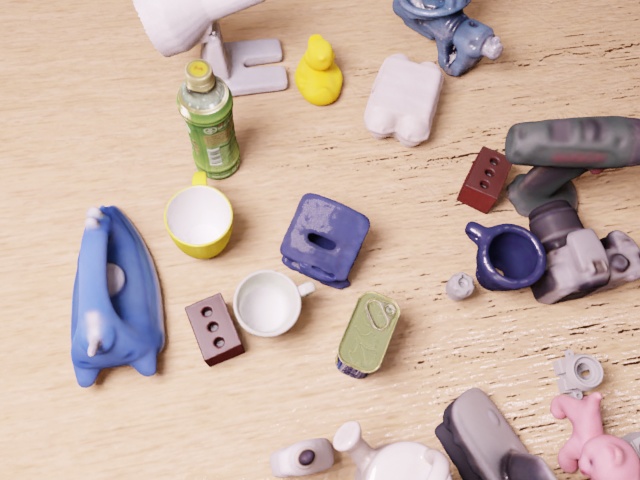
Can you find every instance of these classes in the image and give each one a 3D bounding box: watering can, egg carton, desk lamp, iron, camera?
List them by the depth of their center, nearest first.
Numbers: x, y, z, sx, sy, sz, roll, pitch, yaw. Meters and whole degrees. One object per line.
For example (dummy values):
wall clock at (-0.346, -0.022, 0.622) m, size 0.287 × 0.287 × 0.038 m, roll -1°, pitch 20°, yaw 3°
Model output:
watering can at (0.090, 0.274, 0.637) m, size 0.173 × 0.194 × 0.101 m, roll 17°, pitch 68°, yaw 3°
iron at (-0.274, 0.047, 0.728) m, size 0.119 × 0.141 × 0.258 m, roll -9°, pitch 70°, yaw -7°
camera at (0.366, 0.008, 0.811) m, size 0.143 × 0.101 × 0.137 m, roll -12°, pitch 70°, yaw -8°
desk lamp at (-0.153, -0.314, 0.838) m, size 0.203 × 0.213 × 0.118 m, roll -9°, pitch 69°, yaw -7°
egg carton at (0.131, -0.221, 0.900) m, size 0.107 × 0.069 × 0.150 m, roll 16°, pitch 68°, yaw 2°

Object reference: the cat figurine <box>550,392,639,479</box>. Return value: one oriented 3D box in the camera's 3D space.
cat figurine at (0.346, 0.251, 0.706) m, size 0.067 × 0.118 × 0.128 m, roll -1°, pitch 69°, yaw -4°

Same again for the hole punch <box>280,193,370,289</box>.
hole punch at (0.007, 0.003, 0.792) m, size 0.108 × 0.091 × 0.101 m, roll 23°, pitch 69°, yaw 5°

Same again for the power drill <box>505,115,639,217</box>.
power drill at (0.358, -0.103, 0.796) m, size 0.229 × 0.208 × 0.075 m, roll 4°, pitch 68°, yaw -2°

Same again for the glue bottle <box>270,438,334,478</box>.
glue bottle at (-0.019, 0.248, 0.651) m, size 0.078 × 0.173 × 0.037 m, roll -12°, pitch 70°, yaw -8°

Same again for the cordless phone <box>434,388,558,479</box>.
cordless phone at (0.216, 0.241, 0.664) m, size 0.094 × 0.185 × 0.147 m, roll -32°, pitch 74°, yaw -15°

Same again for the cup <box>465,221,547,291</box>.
cup at (0.242, 0.027, 0.798) m, size 0.117 × 0.095 × 0.092 m, roll 38°, pitch 71°, yaw 11°

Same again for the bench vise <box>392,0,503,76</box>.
bench vise at (0.215, -0.381, 0.888) m, size 0.207 × 0.220 × 0.122 m, roll 31°, pitch 70°, yaw 8°

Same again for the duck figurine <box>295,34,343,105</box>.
duck figurine at (0.000, -0.273, 0.902) m, size 0.077 × 0.086 × 0.104 m, roll -7°, pitch 69°, yaw -7°
